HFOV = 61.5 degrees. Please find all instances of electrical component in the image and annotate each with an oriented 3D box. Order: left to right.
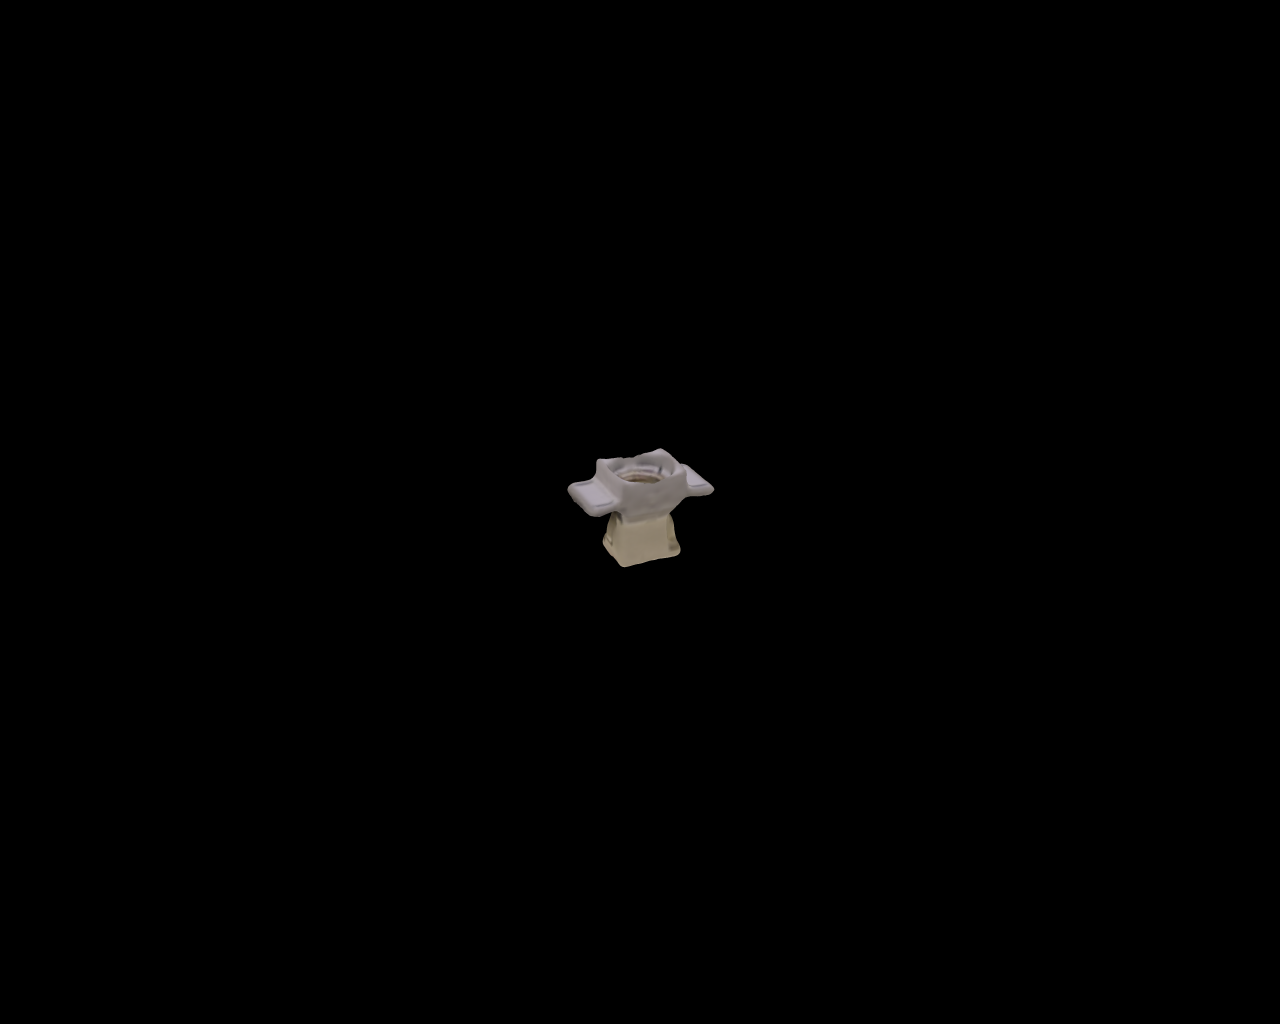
[{"bbox_3d":[0.001,-0.003,0.650,0.081,0.063,0.042,-10,28,-20],"label":"electrical component"}]
